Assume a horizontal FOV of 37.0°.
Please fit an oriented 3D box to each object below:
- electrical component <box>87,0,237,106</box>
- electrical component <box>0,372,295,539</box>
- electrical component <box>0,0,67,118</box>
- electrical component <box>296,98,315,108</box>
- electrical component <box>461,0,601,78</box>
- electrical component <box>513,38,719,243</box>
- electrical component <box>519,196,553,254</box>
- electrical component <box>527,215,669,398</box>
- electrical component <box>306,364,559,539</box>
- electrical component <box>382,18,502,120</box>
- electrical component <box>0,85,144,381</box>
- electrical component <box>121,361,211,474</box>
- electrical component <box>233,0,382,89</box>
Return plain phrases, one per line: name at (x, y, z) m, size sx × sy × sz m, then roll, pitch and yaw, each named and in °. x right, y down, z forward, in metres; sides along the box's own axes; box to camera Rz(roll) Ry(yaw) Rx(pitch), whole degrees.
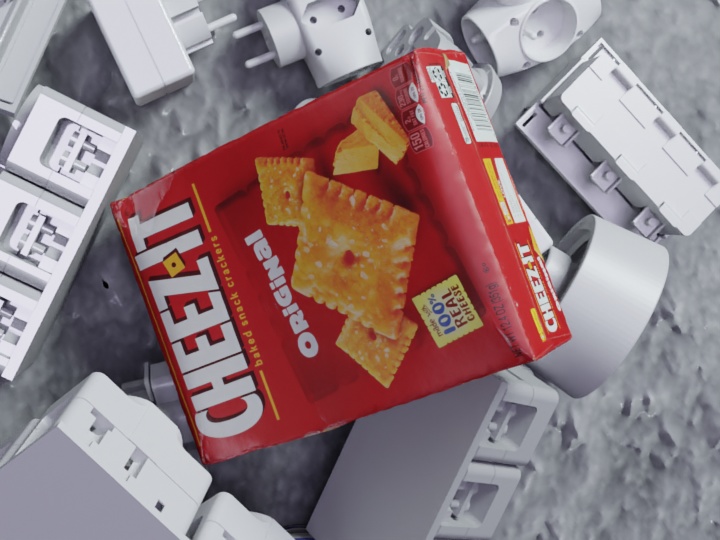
electrical component at (-0.112, -0.144, 0.640) m, size 0.077 × 0.047 × 0.065 m, roll -25°, pitch 96°, yaw -7°
electrical component at (-0.118, 0.155, 0.597) m, size 0.105 × 0.060 × 0.186 m, roll -35°, pitch 106°, yaw 27°
electrical component at (-0.209, -0.143, 0.598) m, size 0.079 × 0.063 × 0.121 m, roll 19°, pitch 65°, yaw -9°
electrical component at (0.005, -0.066, 0.654) m, size 0.043 × 0.077 × 0.079 m, roll -58°, pitch 139°, yaw -19°
electrical component at (0.102, -0.170, 0.664) m, size 0.077 × 0.044 × 0.079 m, roll -31°, pitch 130°, yaw -6°
electrical component at (0.170, -0.077, 0.680) m, size 0.078 × 0.063 × 0.121 m, roll -45°, pitch 99°, yaw -4°
electrical component at (0.066, -0.033, 0.655) m, size 0.047 × 0.083 × 0.075 m, roll -38°, pitch 98°, yaw -5°
electrical component at (0.132, 0.017, 0.659) m, size 0.060 × 0.108 × 0.108 m, roll 30°, pitch 88°, yaw -3°
electrical component at (0.043, 0.116, 0.640) m, size 0.062 × 0.089 × 0.150 m, roll 16°, pitch 102°, yaw -42°
electrical component at (0.049, -0.112, 0.657) m, size 0.057 × 0.078 × 0.058 m, roll 31°, pitch 113°, yaw -27°
electrical component at (-0.186, -0.023, 0.612) m, size 0.062 × 0.089 × 0.150 m, roll 26°, pitch 89°, yaw -9°
electrical component at (-0.126, 0.095, 0.643) m, size 0.057 × 0.058 × 0.078 m, roll -13°, pitch 119°, yaw -4°
electrical component at (-0.037, -0.147, 0.653) m, size 0.079 × 0.043 × 0.077 m, roll -24°, pitch 96°, yaw -8°
